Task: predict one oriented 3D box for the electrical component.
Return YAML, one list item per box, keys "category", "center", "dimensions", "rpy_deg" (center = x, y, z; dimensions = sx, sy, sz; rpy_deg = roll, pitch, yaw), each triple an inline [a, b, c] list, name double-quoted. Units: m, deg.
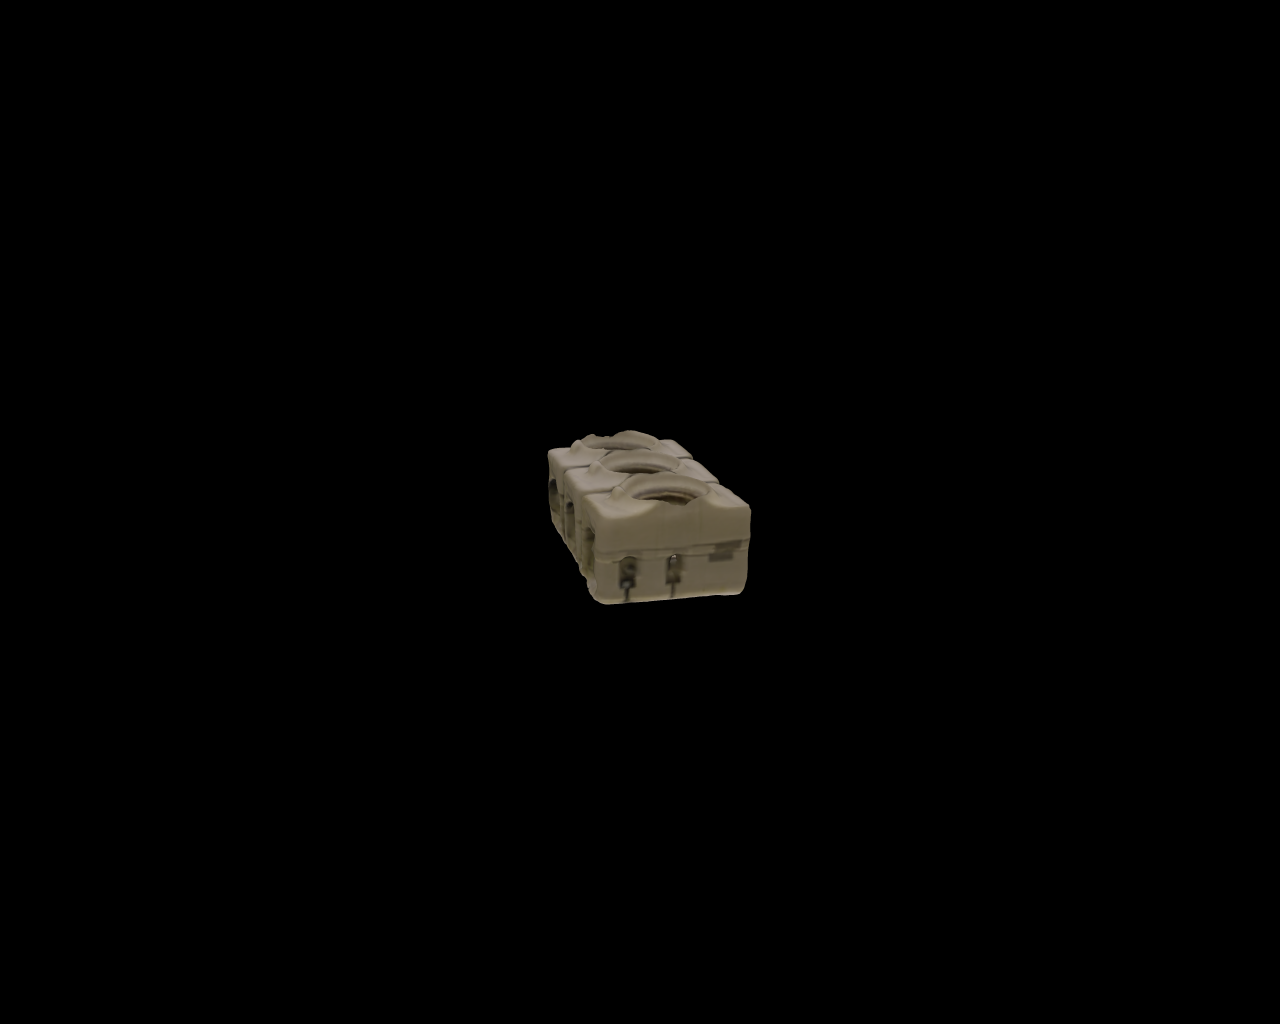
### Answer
- category: "electrical component"
  center: [0.001, -0.003, 0.650]
  dimensions: [0.089, 0.061, 0.150]
  rpy_deg: [-5, 19, -15]
